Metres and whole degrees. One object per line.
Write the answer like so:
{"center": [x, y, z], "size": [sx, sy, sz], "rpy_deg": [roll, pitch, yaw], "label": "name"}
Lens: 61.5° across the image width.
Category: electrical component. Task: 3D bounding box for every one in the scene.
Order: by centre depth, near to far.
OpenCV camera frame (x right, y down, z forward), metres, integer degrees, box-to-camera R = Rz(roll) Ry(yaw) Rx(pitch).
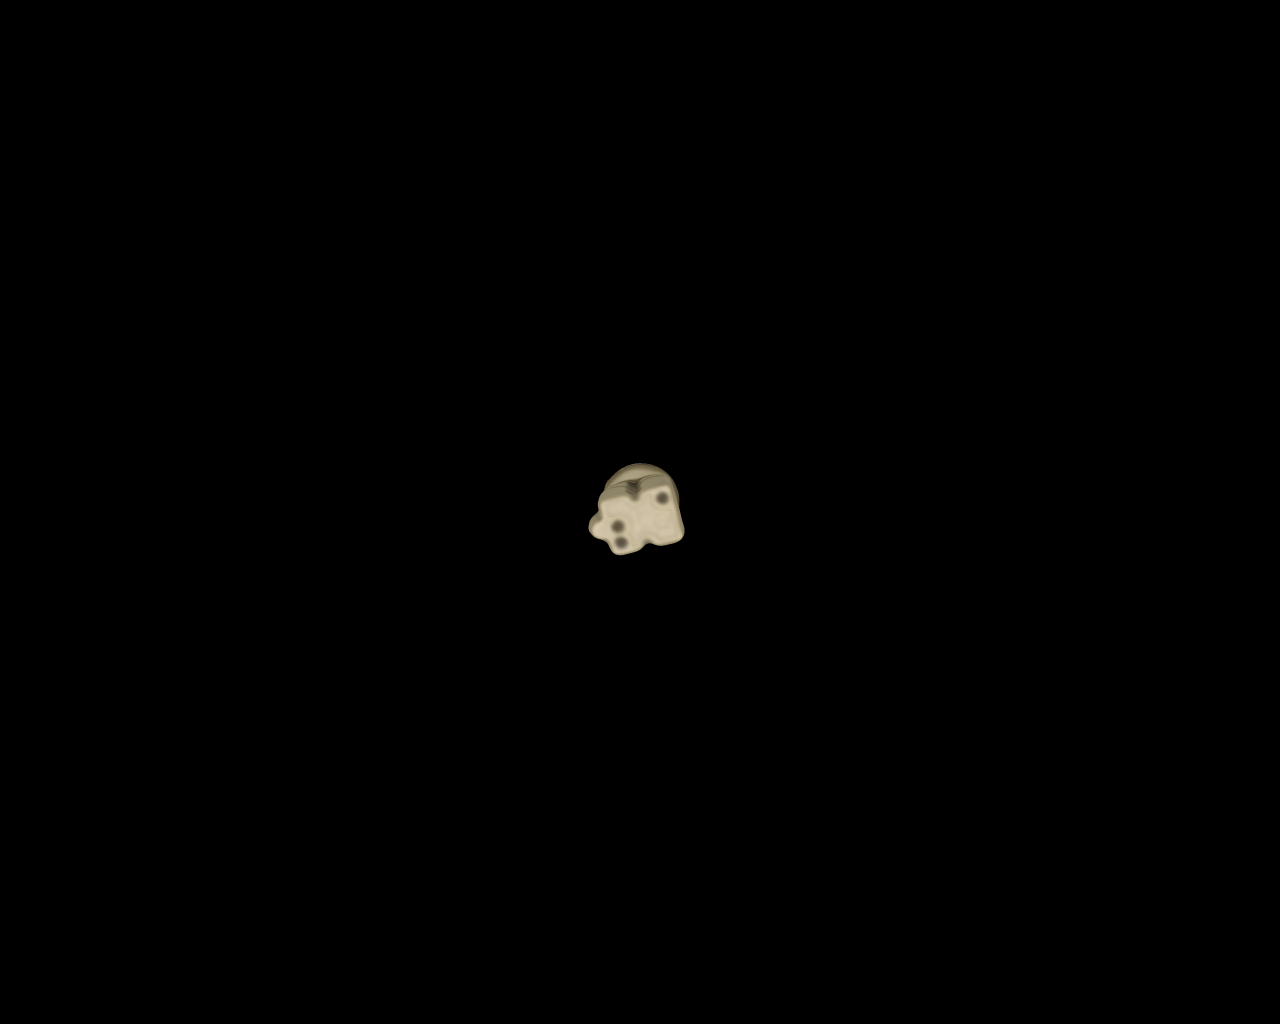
{"center": [0.001, -0.003, 0.650], "size": [0.066, 0.048, 0.055], "rpy_deg": [-13, 16, 4], "label": "electrical component"}
